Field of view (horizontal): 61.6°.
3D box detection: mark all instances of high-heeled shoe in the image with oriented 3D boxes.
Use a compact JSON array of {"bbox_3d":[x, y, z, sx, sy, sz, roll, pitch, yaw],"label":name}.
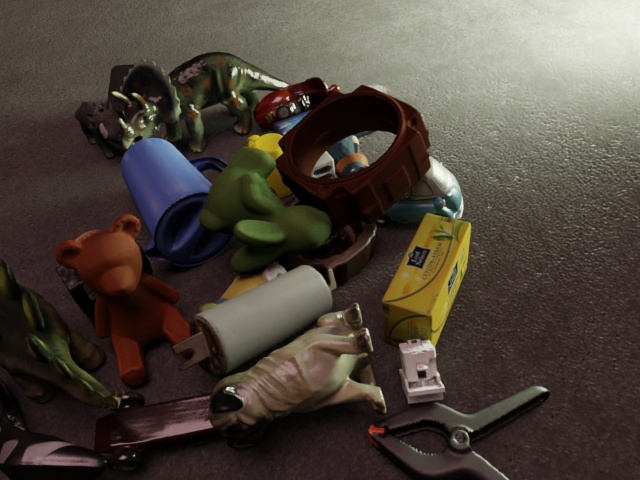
[{"bbox_3d":[-0.349,0.220,0.653,0.249,0.086,0.145,-4,45,10],"label":"high-heeled shoe"}]

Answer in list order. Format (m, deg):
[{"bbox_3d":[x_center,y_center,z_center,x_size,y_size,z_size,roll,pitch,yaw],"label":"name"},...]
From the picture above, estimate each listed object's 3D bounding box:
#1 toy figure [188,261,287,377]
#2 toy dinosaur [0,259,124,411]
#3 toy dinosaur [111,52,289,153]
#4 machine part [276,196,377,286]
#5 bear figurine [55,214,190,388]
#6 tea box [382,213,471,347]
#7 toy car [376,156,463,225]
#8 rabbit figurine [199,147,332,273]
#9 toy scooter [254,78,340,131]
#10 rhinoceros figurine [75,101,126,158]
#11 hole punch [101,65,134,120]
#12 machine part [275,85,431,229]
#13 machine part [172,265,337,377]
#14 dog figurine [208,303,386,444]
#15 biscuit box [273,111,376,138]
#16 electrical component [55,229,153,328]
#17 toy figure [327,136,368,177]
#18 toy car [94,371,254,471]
[{"bbox_3d":[-0.109,0.097,0.737,0.089,0.082,0.180,23,56,28],"label":"toy figure"},{"bbox_3d":[-0.375,0.117,0.678,0.472,0.198,0.105,21,56,28],"label":"toy dinosaur"},{"bbox_3d":[-0.221,-0.295,1.055,0.405,0.192,0.131,-32,52,-19],"label":"toy dinosaur"},{"bbox_3d":[-0.002,-0.003,0.833,0.179,0.056,0.179,-4,46,4],"label":"machine part"},{"bbox_3d":[-0.245,0.076,0.698,0.120,0.195,0.132,-26,49,-20],"label":"bear figurine"},{"bbox_3d":[0.146,0.057,0.724,0.068,0.098,0.169,16,53,23],"label":"tea box"},{"bbox_3d":[0.149,-0.086,0.857,0.162,0.102,0.109,3,46,9],"label":"toy car"},{"bbox_3d":[-0.071,-0.034,0.746,0.170,0.121,0.159,24,46,17],"label":"rabbit figurine"},{"bbox_3d":[-0.037,-0.273,1.064,0.184,0.075,0.135,-35,25,-28],"label":"toy scooter"},{"bbox_3d":[-0.427,-0.231,1.081,0.073,0.111,0.191,-35,43,-25],"label":"rhinoceros figurine"},{"bbox_3d":[-0.398,-0.314,1.186,0.142,0.092,0.115,2,76,7],"label":"hole punch"},{"bbox_3d":[0.048,-0.131,0.813,0.201,0.087,0.202,-43,48,-9],"label":"machine part"},{"bbox_3d":[-0.069,0.095,0.661,0.243,0.079,0.079,-23,45,-38],"label":"machine part"},{"bbox_3d":[-0.032,0.154,0.641,0.191,0.172,0.121,-13,89,0],"label":"dog figurine"},{"bbox_3d":[0.012,-0.215,1.029,0.203,0.062,0.059,-23,48,-12],"label":"biscuit box"},{"bbox_3d":[-0.304,0.051,0.774,0.115,0.134,0.058,-34,51,-25],"label":"electrical component"},{"bbox_3d":[0.051,-0.142,0.956,0.058,0.064,0.155,9,41,-34],"label":"toy figure"},{"bbox_3d":[-0.164,0.218,0.647,0.202,0.053,0.089,-11,52,-7],"label":"toy car"}]
